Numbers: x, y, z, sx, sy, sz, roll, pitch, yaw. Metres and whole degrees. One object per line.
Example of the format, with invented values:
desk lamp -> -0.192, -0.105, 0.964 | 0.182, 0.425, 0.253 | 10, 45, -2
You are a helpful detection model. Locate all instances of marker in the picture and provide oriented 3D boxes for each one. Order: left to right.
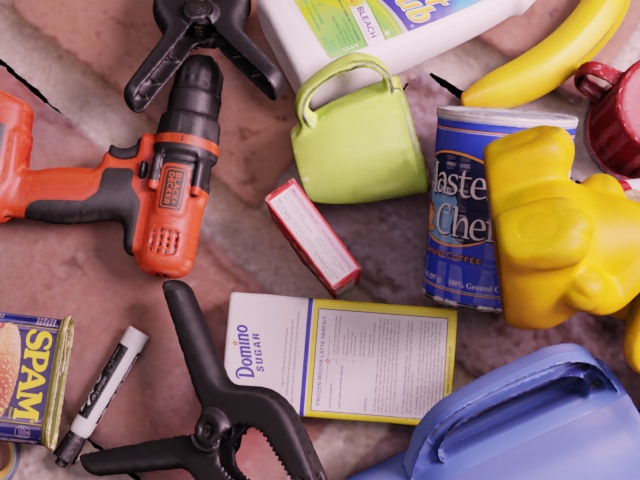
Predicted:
marker -> -0.173, 0.124, 0.840 | 0.020, 0.020, 0.121 | 29, 83, 6

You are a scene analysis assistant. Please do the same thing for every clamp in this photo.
clamp -> -0.102, -0.164, 0.842 | 0.120, 0.039, 0.171 | -9, 52, -10
clamp -> -0.074, 0.129, 0.783 | 0.210, 0.036, 0.164 | 19, 89, 31

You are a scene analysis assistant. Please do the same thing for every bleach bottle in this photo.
bleach bottle -> 0.082, -0.199, 0.864 | 0.250, 0.068, 0.102 | -26, 75, -6

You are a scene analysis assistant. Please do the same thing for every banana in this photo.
banana -> 0.198, -0.168, 0.871 | 0.070, 0.037, 0.197 | 33, 79, 34

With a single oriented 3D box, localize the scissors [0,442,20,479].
scissors -> -0.276, 0.110, 0.847 | 0.096, 0.016, 0.202 | 8, 81, 1

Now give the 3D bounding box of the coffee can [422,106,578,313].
coffee can -> 0.132, -0.025, 0.794 | 0.103, 0.103, 0.140 | 4, 100, 2

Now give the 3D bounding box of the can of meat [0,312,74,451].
can of meat -> -0.239, 0.105, 0.816 | 0.084, 0.057, 0.102 | 8, 74, -6

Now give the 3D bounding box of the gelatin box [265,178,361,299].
gelatin box -> -0.006, 0.001, 0.828 | 0.030, 0.073, 0.089 | -37, 82, -5

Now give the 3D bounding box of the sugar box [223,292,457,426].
sugar box -> 0.015, 0.093, 0.828 | 0.176, 0.048, 0.093 | 5, 82, 6

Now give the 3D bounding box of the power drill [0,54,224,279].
power drill -> -0.175, -0.070, 0.852 | 0.187, 0.057, 0.184 | 8, 78, 4

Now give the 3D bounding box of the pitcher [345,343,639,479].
pitcher -> 0.118, 0.181, 0.766 | 0.243, 0.145, 0.149 | -23, 76, 1

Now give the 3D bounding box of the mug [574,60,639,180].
mug -> 0.251, -0.103, 0.833 | 0.117, 0.081, 0.093 | 37, 83, 6

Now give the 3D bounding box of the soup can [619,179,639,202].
soup can -> 0.237, -0.013, 0.827 | 0.102, 0.068, 0.068 | -5, 81, 0
